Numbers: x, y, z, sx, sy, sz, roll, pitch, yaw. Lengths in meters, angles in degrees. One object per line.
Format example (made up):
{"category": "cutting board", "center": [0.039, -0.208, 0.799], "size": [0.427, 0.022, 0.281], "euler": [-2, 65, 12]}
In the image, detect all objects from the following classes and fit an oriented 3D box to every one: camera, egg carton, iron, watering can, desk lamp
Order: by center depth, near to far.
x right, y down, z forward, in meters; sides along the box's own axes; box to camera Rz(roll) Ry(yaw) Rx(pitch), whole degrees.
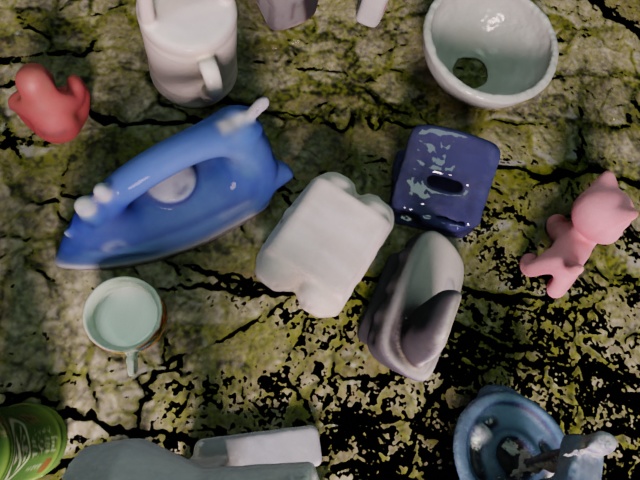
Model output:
{"category": "desk lamp", "center": [-0.082, 0.209, 0.457], "size": [0.203, 0.213, 0.118], "euler": [-5, 75, -11]}
{"category": "iron", "center": [-0.152, -0.055, 0.558], "size": [0.259, 0.141, 0.118], "euler": [-32, 81, -16]}
{"category": "watering can", "center": [-0.139, -0.231, 0.583], "size": [0.173, 0.194, 0.101], "euler": [45, 73, 5]}
{"category": "egg carton", "center": [0.006, 0.002, 0.606], "size": [0.107, 0.069, 0.150], "euler": [32, 72, 1]}
{"category": "camera", "center": [-0.027, -0.351, 0.685], "size": [0.137, 0.100, 0.143], "euler": [-23, 79, -15]}

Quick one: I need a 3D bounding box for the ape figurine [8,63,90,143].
{"category": "ape figurine", "center": [-0.282, -0.148, 0.589], "size": [0.078, 0.092, 0.076], "euler": [-4, 75, -10]}

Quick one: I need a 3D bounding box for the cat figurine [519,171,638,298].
{"category": "cat figurine", "center": [0.295, -0.008, 0.631], "size": [0.067, 0.117, 0.128], "euler": [35, 72, 2]}

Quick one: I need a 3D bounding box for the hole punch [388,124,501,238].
{"category": "hole punch", "center": [0.136, -0.063, 0.635], "size": [0.108, 0.091, 0.101], "euler": [13, 73, -5]}

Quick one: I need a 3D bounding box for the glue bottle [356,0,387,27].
{"category": "glue bottle", "center": [0.080, -0.328, 0.658], "size": [0.037, 0.173, 0.078], "euler": [16, 72, -4]}

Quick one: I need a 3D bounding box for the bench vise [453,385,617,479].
{"category": "bench vise", "center": [0.175, 0.228, 0.491], "size": [0.121, 0.219, 0.207], "euler": [8, 73, -7]}

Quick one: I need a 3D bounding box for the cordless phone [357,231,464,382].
{"category": "cordless phone", "center": [0.110, 0.055, 0.548], "size": [0.094, 0.185, 0.148], "euler": [21, 72, -2]}

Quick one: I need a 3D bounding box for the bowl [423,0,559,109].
{"category": "bowl", "center": [0.196, -0.225, 0.699], "size": [0.167, 0.074, 0.167], "euler": [3, 74, -9]}
